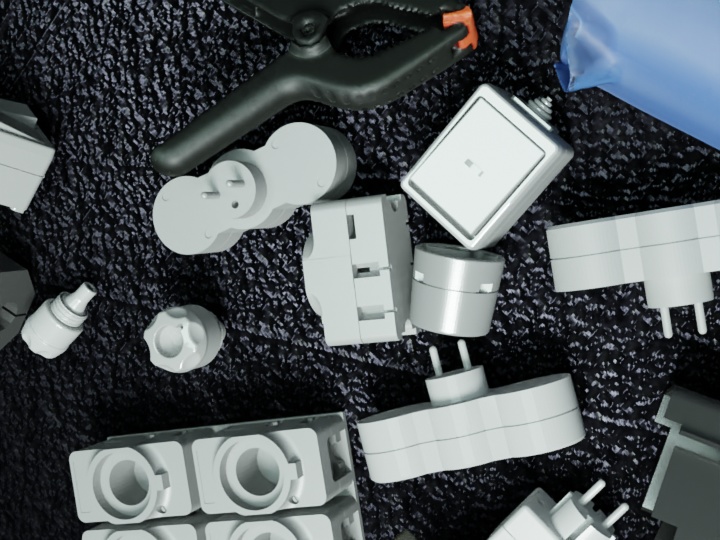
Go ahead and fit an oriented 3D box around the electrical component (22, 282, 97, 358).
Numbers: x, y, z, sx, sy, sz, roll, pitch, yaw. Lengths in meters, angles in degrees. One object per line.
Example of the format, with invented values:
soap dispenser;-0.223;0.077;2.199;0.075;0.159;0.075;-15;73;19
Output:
electrical component;-0.212;0.033;0.771;0.061;0.035;0.035;-44;78;15

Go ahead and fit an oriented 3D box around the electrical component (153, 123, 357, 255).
electrical component;-0.076;-0.052;0.693;0.138;0.074;0.052;-22;85;20

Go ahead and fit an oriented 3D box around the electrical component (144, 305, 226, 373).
electrical component;-0.112;0.044;0.718;0.043;0.062;0.043;1;94;21

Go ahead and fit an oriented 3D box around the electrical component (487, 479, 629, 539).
electrical component;0.126;0.158;0.644;0.065;0.047;0.076;45;106;13

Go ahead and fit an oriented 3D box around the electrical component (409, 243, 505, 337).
electrical component;0.058;0.012;0.658;0.055;0.055;0.047;11;101;20

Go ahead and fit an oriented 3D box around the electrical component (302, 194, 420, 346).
electrical component;0.000;0.000;0.680;0.056;0.050;0.089;-6;91;21

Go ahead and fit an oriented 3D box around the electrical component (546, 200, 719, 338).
electrical component;0.180;0.001;0.611;0.138;0.052;0.073;-9;90;20

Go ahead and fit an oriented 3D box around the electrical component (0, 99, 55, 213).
electrical component;-0.261;-0.087;0.754;0.061;0.096;0.061;45;109;43

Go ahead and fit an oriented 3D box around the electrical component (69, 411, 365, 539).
electrical component;-0.098;0.161;0.722;0.186;0.060;0.105;-9;90;21

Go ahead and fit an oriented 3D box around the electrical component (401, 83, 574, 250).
electrical component;0.080;-0.066;0.640;0.062;0.061;0.096;44;107;13

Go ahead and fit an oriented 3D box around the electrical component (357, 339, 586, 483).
electrical component;0.062;0.080;0.661;0.138;0.052;0.073;-15;88;21
